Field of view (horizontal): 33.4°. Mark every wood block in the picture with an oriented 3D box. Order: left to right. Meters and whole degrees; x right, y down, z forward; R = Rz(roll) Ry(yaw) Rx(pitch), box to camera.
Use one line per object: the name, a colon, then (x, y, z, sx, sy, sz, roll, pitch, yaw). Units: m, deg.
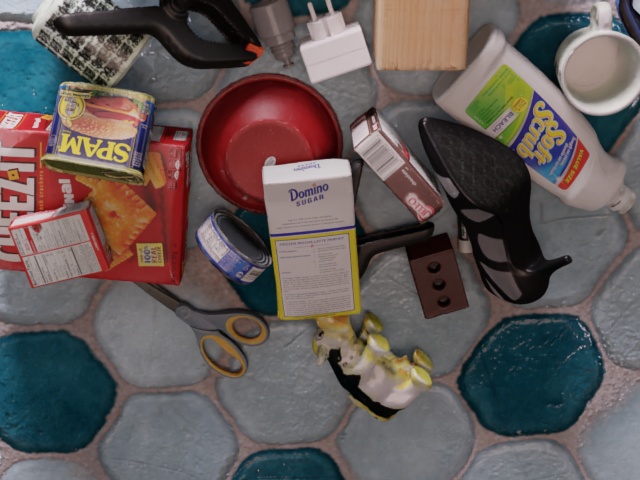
wood block: (0.101, -0.278, 1.051, 0.091, 0.090, 0.206, 0, 113, -1)

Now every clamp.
clamp: (-0.149, -0.241, 1.065, 0.209, 0.036, 0.164, 20, 68, -27)
clamp: (0.028, -0.007, 1.188, 0.172, 0.039, 0.120, -36, 97, 15)

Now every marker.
marker: (0.161, -0.044, 1.186, 0.020, 0.020, 0.121, -6, 113, 1)

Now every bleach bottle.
bleach bottle: (0.244, -0.114, 1.136, 0.250, 0.068, 0.103, 35, 112, -16)

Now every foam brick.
foam brick: (0.131, 0.041, 1.203, 0.053, 0.051, 0.078, -17, 112, 5)

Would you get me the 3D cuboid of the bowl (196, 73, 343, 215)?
bowl: (-0.054, -0.093, 1.142, 0.162, 0.055, 0.162, 0, 113, -1)

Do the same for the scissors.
scissors: (-0.137, 0.076, 1.231, 0.096, 0.016, 0.201, -34, 109, 10)

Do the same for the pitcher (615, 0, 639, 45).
pitcher: (0.421, -0.209, 1.072, 0.145, 0.149, 0.242, -44, 114, -20)

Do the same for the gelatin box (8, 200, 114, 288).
gelatin box: (-0.270, 0.004, 1.114, 0.089, 0.030, 0.073, -13, 115, 6)

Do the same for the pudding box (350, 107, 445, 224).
pudding box: (0.081, -0.080, 1.131, 0.039, 0.090, 0.113, -38, 108, 12)

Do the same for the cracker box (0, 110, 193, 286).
cracker box: (-0.249, -0.044, 1.148, 0.213, 0.072, 0.164, 5, 112, -3)

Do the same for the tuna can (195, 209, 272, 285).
tuna can: (-0.095, 0.008, 1.166, 0.086, 0.086, 0.034, 41, 107, -16)

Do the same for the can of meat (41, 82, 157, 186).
can of meat: (-0.218, -0.106, 1.065, 0.102, 0.057, 0.084, 10, 80, -2)

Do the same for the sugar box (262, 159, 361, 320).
sugar box: (-0.007, 0.001, 1.138, 0.093, 0.048, 0.176, -5, 120, -1)
